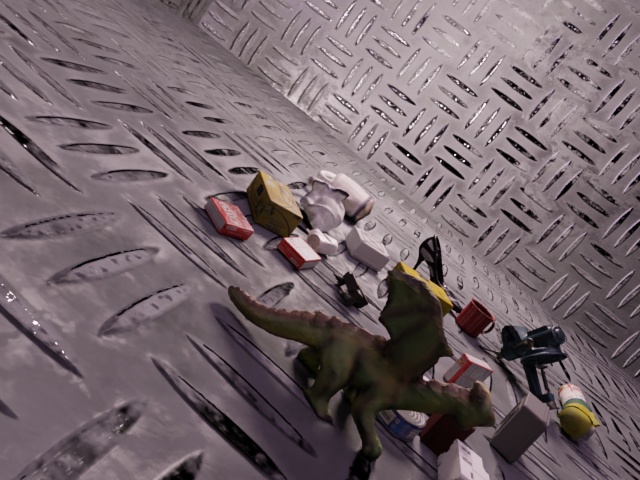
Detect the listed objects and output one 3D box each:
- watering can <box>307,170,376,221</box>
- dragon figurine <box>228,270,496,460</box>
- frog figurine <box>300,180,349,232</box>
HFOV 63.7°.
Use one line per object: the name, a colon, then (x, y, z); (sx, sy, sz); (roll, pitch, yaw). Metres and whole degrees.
watering can: (0.072, -0.151, 1.715); (0.225, 0.103, 0.350); (40, 16, 5)
dragon figurine: (0.069, 0.140, 0.728); (0.411, 0.240, 0.123); (42, 20, 5)
frog figurine: (0.004, -0.072, 1.427); (0.135, 0.121, 0.163); (38, 49, -33)
